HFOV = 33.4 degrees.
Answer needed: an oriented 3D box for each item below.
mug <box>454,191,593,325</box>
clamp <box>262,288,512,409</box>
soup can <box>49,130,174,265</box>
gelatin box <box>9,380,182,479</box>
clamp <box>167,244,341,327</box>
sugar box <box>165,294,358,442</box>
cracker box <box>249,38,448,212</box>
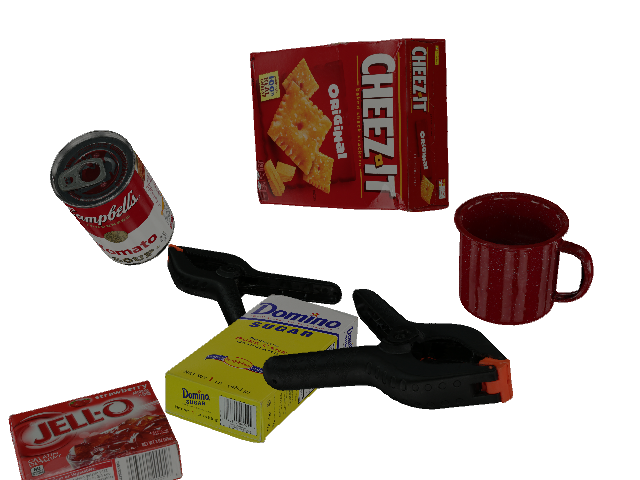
[{"bbox_3d":[0.168,0.019,0.886,0.117,0.081,0.093,12,34,23],"label":"mug"},{"bbox_3d":[0.046,0.082,0.724,0.120,0.039,0.172,-36,31,-31],"label":"clamp"},{"bbox_3d":[-0.163,-0.032,0.848,0.068,0.068,0.102,0,-28,13],"label":"soup can"},{"bbox_3d":[-0.134,0.121,0.631,0.089,0.030,0.073,-12,26,-18],"label":"gelatin box"},{"bbox_3d":[-0.104,0.052,1.198,0.210,0.036,0.164,19,24,29],"label":"clamp"},{"bbox_3d":[-0.046,0.104,0.916,0.093,0.048,0.176,14,28,23],"label":"sugar box"},{"bbox_3d":[0.024,-0.115,1.076,0.214,0.164,0.071,5,10,45],"label":"cracker box"}]
